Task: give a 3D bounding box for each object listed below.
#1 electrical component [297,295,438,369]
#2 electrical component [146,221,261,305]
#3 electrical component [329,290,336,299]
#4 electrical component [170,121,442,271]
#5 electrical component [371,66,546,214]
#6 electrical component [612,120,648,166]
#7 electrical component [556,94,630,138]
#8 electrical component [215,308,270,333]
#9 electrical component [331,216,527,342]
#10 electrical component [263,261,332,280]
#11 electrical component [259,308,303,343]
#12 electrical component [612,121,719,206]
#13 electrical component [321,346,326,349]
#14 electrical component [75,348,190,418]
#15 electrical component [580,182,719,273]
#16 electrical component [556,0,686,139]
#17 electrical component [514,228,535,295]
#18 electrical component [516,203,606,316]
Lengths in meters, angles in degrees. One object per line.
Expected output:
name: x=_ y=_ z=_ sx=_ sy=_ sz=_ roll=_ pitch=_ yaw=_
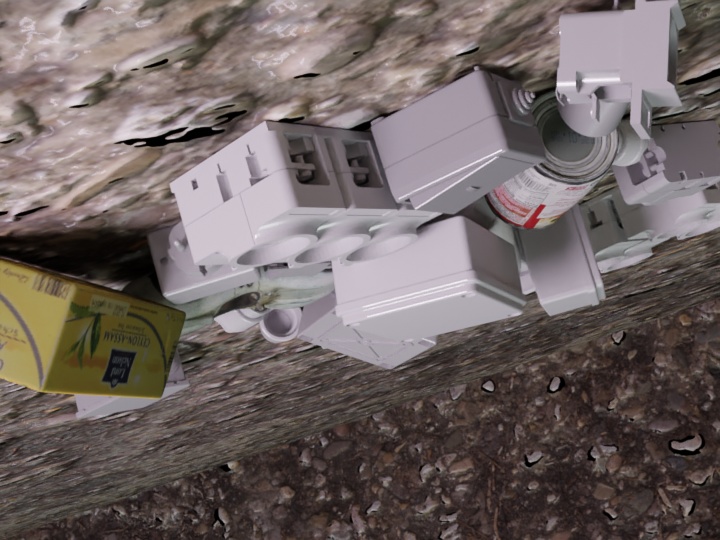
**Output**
electrical component: x=0.009 y=0.044 z=1.031 sx=0.109 sy=0.056 sz=0.109 roll=20 pitch=155 yaw=-17
electrical component: x=-0.108 y=-0.013 z=0.725 sx=0.066 sy=0.047 sz=0.076 roll=-17 pitch=168 yaw=-2
electrical component: x=0.000 y=0.000 z=0.929 sx=0.055 sy=0.055 sz=0.047 roll=-23 pitch=171 yaw=25
electrical component: x=-0.028 y=-0.041 z=0.676 sx=0.089 sy=0.061 sz=0.150 roll=-26 pitch=165 yaw=37
electrical component: x=0.066 y=-0.077 z=0.649 sx=0.096 sy=0.061 sz=0.062 roll=-24 pitch=167 yaw=30
electrical component: x=0.186 y=-0.095 z=0.802 sx=0.061 sy=0.035 sz=0.035 roll=-3 pitch=161 yaw=-43
electrical component: x=0.152 y=-0.115 z=0.652 sx=0.044 sy=0.044 sz=0.065 roll=-13 pitch=163 yaw=-20
electrical component: x=-0.097 y=0.026 z=0.934 sx=0.062 sy=0.043 sz=0.043 roll=-28 pitch=164 yaw=37
electrical component: x=0.051 y=0.009 z=0.784 sx=0.109 sy=0.056 sz=0.109 roll=-16 pitch=163 yaw=25
electrical component: x=-0.037 y=-0.025 z=0.788 sx=0.064 sy=0.042 sz=0.081 roll=-29 pitch=164 yaw=38
electrical component: x=-0.082 y=0.054 z=1.091 sx=0.044 sy=0.044 sz=0.065 roll=-15 pitch=173 yaw=-11
electrical component: x=0.257 y=-0.088 z=0.899 sx=0.089 sy=0.050 sz=0.056 roll=-9 pitch=166 yaw=-34
electrical component: x=-0.009 y=0.047 z=1.144 sx=0.100 sy=0.048 sz=0.099 roll=-17 pitch=169 yaw=-2
electrical component: x=-0.240 y=0.114 z=1.116 sx=0.100 sy=0.048 sz=0.100 roll=-27 pitch=165 yaw=38
electrical component: x=0.285 y=-0.051 z=1.086 sx=0.105 sy=0.060 sz=0.186 roll=-5 pitch=163 yaw=-45
electrical component: x=0.138 y=-0.113 z=0.570 sx=0.064 sy=0.081 sz=0.042 roll=2 pitch=176 yaw=21
electrical component: x=0.112 y=-0.001 z=1.056 sx=0.121 sy=0.078 sz=0.063 roll=-25 pitch=144 yaw=33
electrical component: x=0.174 y=-0.021 z=0.947 sx=0.056 sy=0.108 sz=0.109 roll=-17 pitch=169 yaw=11
